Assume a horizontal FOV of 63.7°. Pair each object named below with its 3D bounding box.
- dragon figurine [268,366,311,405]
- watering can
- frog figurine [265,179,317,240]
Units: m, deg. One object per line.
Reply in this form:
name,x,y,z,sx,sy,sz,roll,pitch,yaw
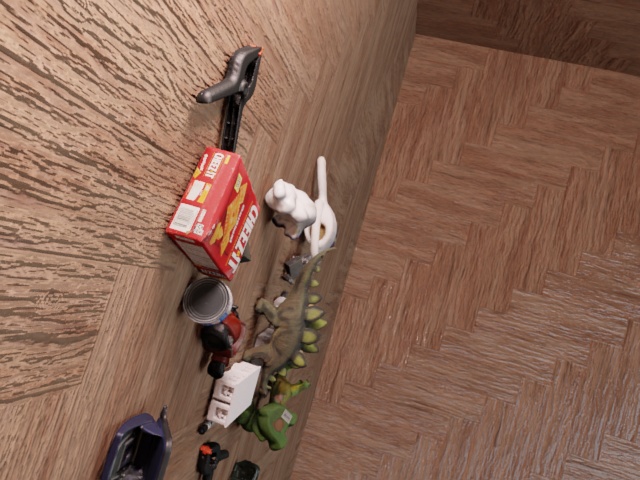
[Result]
dragon figurine,-0.164,0.558,1.792,0.246,0.122,0.403,-46,175,-26
watering can,0.005,-0.086,1.718,0.222,0.104,0.350,58,36,-79
frog figurine,-0.073,-0.096,1.274,0.140,0.123,0.155,-111,-169,-47
